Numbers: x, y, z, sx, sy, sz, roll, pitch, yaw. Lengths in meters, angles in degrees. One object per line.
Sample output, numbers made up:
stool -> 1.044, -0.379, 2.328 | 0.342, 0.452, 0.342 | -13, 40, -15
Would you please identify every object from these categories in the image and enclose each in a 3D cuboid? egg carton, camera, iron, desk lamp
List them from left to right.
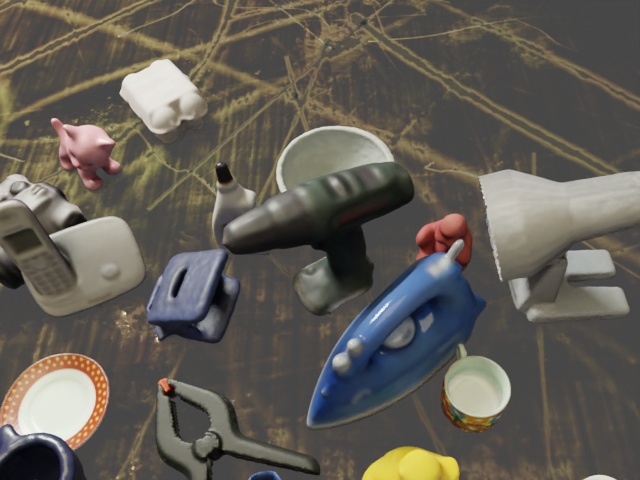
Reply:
camera -> -0.412, -0.012, 0.789 | 0.143, 0.101, 0.137 | 23, 61, 18
egg carton -> -0.255, -0.230, 0.942 | 0.107, 0.069, 0.150 | -35, 60, -18
iron -> 0.078, 0.106, 0.649 | 0.259, 0.141, 0.118 | -39, 62, -20
desk lamp -> 0.274, 0.003, 0.660 | 0.203, 0.214, 0.118 | -3, 56, 2

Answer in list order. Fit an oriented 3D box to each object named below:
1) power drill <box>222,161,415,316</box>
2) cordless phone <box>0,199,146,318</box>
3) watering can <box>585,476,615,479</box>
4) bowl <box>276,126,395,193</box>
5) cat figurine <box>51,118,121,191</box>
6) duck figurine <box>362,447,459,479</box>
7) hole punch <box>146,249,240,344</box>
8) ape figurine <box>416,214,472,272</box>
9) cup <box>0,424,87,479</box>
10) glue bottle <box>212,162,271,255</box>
power drill -> 0.006, 0.002, 0.683 | 0.230, 0.209, 0.075 | -29, 59, -15
cordless phone -> -0.314, 0.006, 0.718 | 0.148, 0.185, 0.094 | -24, 58, -12
watering can -> 0.220, 0.266, 0.499 | 0.173, 0.194, 0.101 | -8, 56, -1
bowl -> 0.024, -0.080, 0.818 | 0.167, 0.075, 0.167 | -2, 56, 3
cat figurine -> -0.356, -0.142, 0.861 | 0.127, 0.118, 0.067 | 33, 64, 23
duck figurine -> 0.095, 0.245, 0.588 | 0.104, 0.086, 0.077 | -8, 56, -1
hole punch -> -0.165, 0.068, 0.723 | 0.101, 0.091, 0.109 | 8, 57, 10
ape figurine -> 0.168, -0.001, 0.744 | 0.076, 0.092, 0.077 | -27, 58, -13
cup -> -0.295, 0.252, 0.606 | 0.092, 0.095, 0.117 | -38, 61, -19
glue bottle -> -0.109, -0.040, 0.742 | 0.078, 0.173, 0.037 | 4, 56, 7
